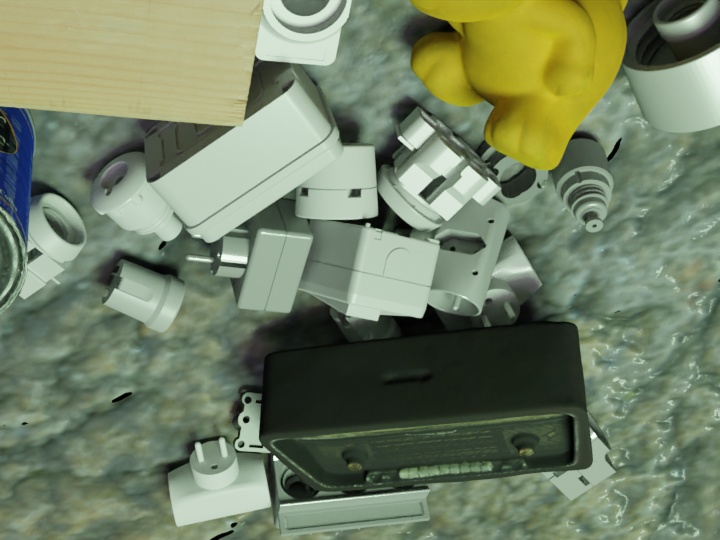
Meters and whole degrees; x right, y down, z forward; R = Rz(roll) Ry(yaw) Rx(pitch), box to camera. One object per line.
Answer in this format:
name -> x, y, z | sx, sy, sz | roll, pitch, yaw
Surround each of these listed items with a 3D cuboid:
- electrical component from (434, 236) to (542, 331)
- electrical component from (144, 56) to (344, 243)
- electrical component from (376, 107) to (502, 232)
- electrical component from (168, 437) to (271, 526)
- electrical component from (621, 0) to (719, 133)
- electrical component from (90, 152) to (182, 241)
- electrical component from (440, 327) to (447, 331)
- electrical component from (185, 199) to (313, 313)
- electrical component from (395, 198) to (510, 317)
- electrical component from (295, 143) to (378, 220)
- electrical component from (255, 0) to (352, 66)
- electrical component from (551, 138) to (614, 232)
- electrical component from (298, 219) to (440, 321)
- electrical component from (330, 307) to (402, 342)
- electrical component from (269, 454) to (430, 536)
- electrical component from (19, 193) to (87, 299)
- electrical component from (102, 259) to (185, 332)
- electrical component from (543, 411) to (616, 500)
electrical component -> 0.095, 0.020, 0.791 | 0.077, 0.079, 0.043 | -31, 118, 9
electrical component -> -0.073, -0.079, 0.674 | 0.113, 0.078, 0.057 | -33, 124, 10
electrical component -> 0.048, -0.063, 0.730 | 0.078, 0.058, 0.057 | 38, 110, -21
electrical component -> -0.115, 0.164, 0.862 | 0.077, 0.044, 0.079 | -10, 127, -8
electrical component -> 0.218, -0.147, 0.687 | 0.108, 0.108, 0.060 | -34, 121, 10
electrical component -> -0.142, -0.043, 0.704 | 0.048, 0.048, 0.062 | -32, 134, 9
electrical component -> 0.098, 0.063, 0.844 | 0.066, 0.048, 0.055 | -39, 117, 15
electrical component -> -0.080, -0.013, 0.739 | 0.077, 0.047, 0.065 | 6, 122, -21
electrical component -> 0.059, -0.014, 0.766 | 0.079, 0.077, 0.043 | 11, 159, 23
electrical component -> -0.015, -0.060, 0.712 | 0.055, 0.055, 0.047 | -2, 99, -14
electrical component -> -0.035, -0.170, 0.630 | 0.050, 0.055, 0.089 | 2, 125, -16
electrical component -> 0.158, -0.058, 0.756 | 0.040, 0.078, 0.040 | -1, 136, -1
electrical component -> 0.000, 0.000, 0.741 | 0.062, 0.096, 0.061 | 12, 90, -31
electrical component -> 0.004, 0.040, 0.807 | 0.040, 0.040, 0.046 | -30, 121, 8
electrical component -> -0.012, 0.179, 0.887 | 0.121, 0.078, 0.063 | -3, 148, -13
electrical component -> -0.213, -0.019, 0.702 | 0.055, 0.048, 0.066 | -31, 128, 18
electrical component -> -0.151, 0.017, 0.748 | 0.046, 0.040, 0.040 | 25, 116, -23
electrical component -> 0.177, 0.147, 0.924 | 0.056, 0.050, 0.089 | -36, 126, 12
